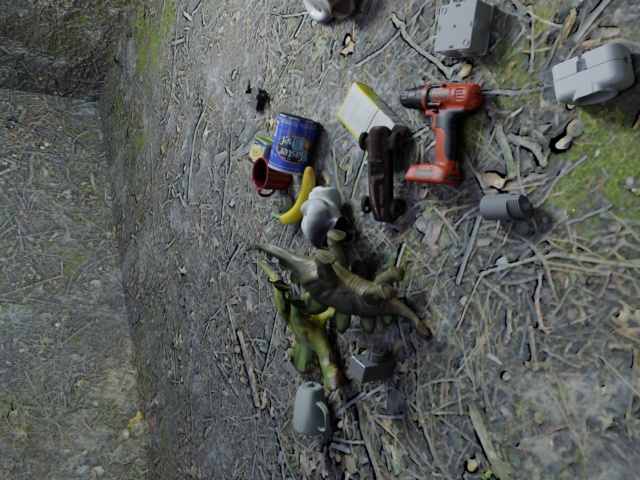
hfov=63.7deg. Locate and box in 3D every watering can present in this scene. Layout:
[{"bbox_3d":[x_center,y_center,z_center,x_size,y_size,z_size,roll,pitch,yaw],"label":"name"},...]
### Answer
[{"bbox_3d":[0.003,-0.658,1.181,0.105,0.339,0.228,-27,50,-20],"label":"watering can"}]

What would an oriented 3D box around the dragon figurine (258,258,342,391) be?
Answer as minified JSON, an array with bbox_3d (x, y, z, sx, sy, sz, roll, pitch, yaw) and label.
[{"bbox_3d":[-0.058,0.225,1.291,0.122,0.239,0.415,-7,25,-31],"label":"dragon figurine"}]

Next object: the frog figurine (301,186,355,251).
[{"bbox_3d":[0.004,-0.060,1.188,0.122,0.162,0.136,-44,-37,14],"label":"frog figurine"}]
